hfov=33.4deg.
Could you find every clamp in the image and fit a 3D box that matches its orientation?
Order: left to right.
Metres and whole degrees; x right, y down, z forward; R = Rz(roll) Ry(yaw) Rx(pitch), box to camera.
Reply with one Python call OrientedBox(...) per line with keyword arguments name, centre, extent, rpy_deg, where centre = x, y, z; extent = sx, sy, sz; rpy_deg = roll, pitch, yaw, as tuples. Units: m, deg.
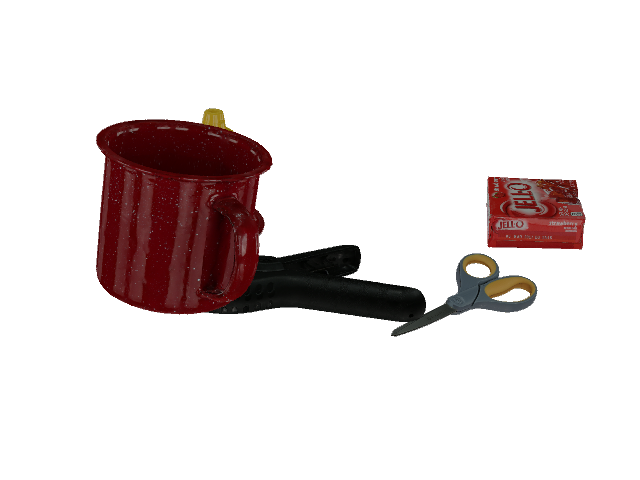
OrientedBox(name="clamp", centre=(-0.034, 0.033, 0.797), extent=(0.209, 0.036, 0.165), rpy_deg=(-2, 12, -22))

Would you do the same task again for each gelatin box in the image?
OrientedBox(name="gelatin box", centre=(0.171, -0.023, 0.856), extent=(0.073, 0.030, 0.089), rpy_deg=(2, 24, 8))

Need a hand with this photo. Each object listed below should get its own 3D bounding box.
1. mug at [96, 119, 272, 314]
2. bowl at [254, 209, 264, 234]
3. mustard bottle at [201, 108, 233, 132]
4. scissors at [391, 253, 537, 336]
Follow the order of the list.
OrientedBox(name="mug", centre=(-0.070, -0.008, 0.570), extent=(0.093, 0.081, 0.117), rpy_deg=(-10, 29, -40))
OrientedBox(name="bowl", centre=(-0.151, 0.002, 1.332), extent=(0.162, 0.055, 0.162), rpy_deg=(1, 28, -1))
OrientedBox(name="mustard bottle", centre=(-0.109, -0.037, 1.062), extent=(0.058, 0.192, 0.096), rpy_deg=(18, 27, 31))
OrientedBox(name="scissors", centre=(0.135, 0.053, 1.103), extent=(0.201, 0.016, 0.096), rpy_deg=(-7, 40, -29))
